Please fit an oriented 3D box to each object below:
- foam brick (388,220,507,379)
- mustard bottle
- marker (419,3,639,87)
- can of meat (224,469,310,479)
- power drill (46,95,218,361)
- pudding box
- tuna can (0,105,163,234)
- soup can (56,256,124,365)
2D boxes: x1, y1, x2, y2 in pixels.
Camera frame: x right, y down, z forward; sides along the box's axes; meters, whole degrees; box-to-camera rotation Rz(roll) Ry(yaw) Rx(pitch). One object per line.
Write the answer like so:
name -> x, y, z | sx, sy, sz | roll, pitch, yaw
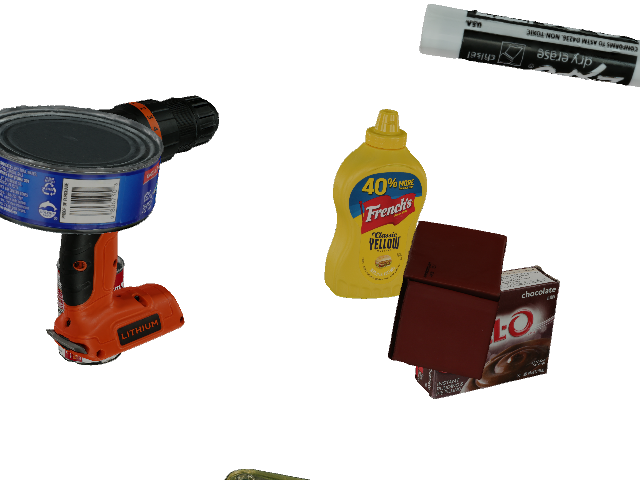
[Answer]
foam brick -> 0.070, 0.030, 0.585 | 0.053, 0.051, 0.078 | 12, 26, 8
mustard bottle -> 0.059, -0.038, 1.079 | 0.096, 0.192, 0.058 | -2, 22, -18
marker -> 0.098, -0.070, 0.399 | 0.121, 0.020, 0.020 | 10, 1, 5
can of meat -> -0.029, 0.230, 0.814 | 0.102, 0.084, 0.057 | 8, 14, 9
power drill -> -0.150, -0.014, 0.832 | 0.057, 0.188, 0.184 | 18, 28, 42
pudding box -> 0.136, 0.074, 0.874 | 0.113, 0.090, 0.039 | -10, 30, -23
tuna can -> -0.119, -0.035, 0.505 | 0.086, 0.034, 0.086 | 9, 23, -4
soup can -> -0.239, 0.070, 1.107 | 0.068, 0.102, 0.068 | 4, 21, -2
